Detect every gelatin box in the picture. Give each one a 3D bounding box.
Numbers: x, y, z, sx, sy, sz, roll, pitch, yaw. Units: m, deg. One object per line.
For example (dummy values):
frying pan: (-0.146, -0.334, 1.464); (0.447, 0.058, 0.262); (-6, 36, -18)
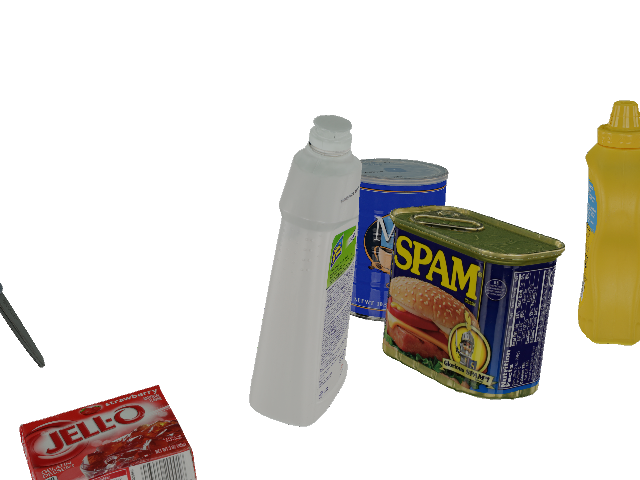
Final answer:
gelatin box: (-0.126, 0.125, 0.627); (0.089, 0.030, 0.073); (-14, 27, -18)

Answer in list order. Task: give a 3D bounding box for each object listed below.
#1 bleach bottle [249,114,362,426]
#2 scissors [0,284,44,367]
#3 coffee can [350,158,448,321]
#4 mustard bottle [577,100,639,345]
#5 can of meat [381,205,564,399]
bleach bottle: (-0.004, 0.019, 0.834); (0.068, 0.251, 0.102); (16, 31, 13)
scissors: (-0.332, 0.030, 1.085); (0.016, 0.201, 0.096); (-26, 27, 23)
coffee can: (0.070, -0.002, 1.045); (0.103, 0.140, 0.103); (2, 15, -1)
mustard bottle: (0.243, -0.018, 0.871); (0.058, 0.192, 0.096); (3, 19, 16)
can of meat: (0.081, 0.033, 0.595); (0.057, 0.084, 0.102); (-6, 19, -35)
